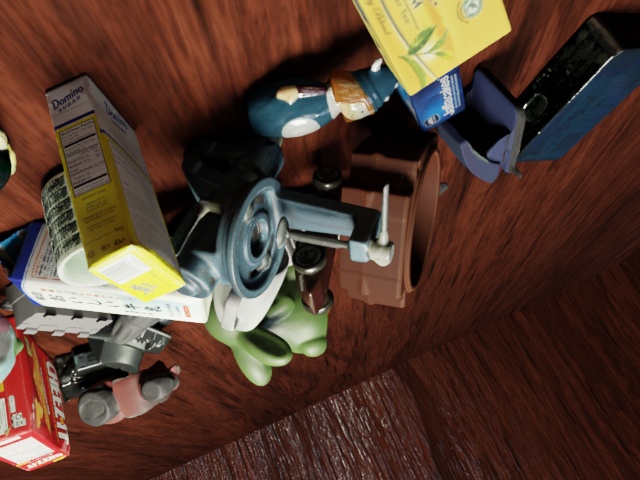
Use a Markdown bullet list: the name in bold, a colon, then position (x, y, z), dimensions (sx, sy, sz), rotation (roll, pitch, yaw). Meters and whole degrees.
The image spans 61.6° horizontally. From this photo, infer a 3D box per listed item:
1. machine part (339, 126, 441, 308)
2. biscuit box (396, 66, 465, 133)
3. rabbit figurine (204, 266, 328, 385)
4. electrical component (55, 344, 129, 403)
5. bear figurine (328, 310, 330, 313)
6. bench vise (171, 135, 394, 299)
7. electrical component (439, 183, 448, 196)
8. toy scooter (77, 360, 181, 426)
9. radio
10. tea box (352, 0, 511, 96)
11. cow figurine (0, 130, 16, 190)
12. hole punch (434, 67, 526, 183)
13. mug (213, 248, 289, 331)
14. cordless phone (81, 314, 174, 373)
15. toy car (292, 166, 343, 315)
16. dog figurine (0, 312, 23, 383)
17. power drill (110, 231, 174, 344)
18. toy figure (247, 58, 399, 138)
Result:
- **machine part**: position (0.095, -0.032, 0.687), dimensions (0.201, 0.087, 0.200), rotation (-45, 142, -56)
- **biscuit box**: position (0.107, -0.193, 0.569), dimensions (0.063, 0.059, 0.202), rotation (-29, 157, 9)
- **rabbit figurine**: position (-0.084, 0.119, 0.751), dimensions (0.170, 0.159, 0.121), rotation (4, 141, -29)
- **electrical component**: position (-0.401, 0.228, 0.947), dimensions (0.115, 0.058, 0.134), rotation (-15, 155, -28)
- **bear figurine**: position (-0.087, 0.134, 0.980), dimensions (0.120, 0.132, 0.195), rotation (-3, 142, -37)
- **bench vise**: position (-0.038, -0.026, 0.542), dimensions (0.241, 0.224, 0.128), rotation (11, 132, 19)
- **electrical component**: position (0.146, -0.094, 0.830), dimensions (0.119, 0.048, 0.075), rotation (-5, 150, -40)
- **toy scooter**: position (-0.311, 0.253, 0.922), dimensions (0.184, 0.075, 0.135), rotation (-19, -177, 11)
- **radio**: position (0.370, -0.211, 0.782), dimensions (0.131, 0.073, 0.229), rotation (-10, 150, -31)
- **tea box**: position (0.065, -0.209, 0.405), dimensions (0.098, 0.068, 0.169), rotation (-32, 130, 13)
- **cow figurine**: position (-0.298, -0.078, 0.394), dimensions (0.098, 0.068, 0.167), rotation (-26, 161, -13)
- **hole punch**: position (0.194, -0.138, 0.692), dimensions (0.092, 0.142, 0.115), rotation (-26, 143, -4)
- **mug**: position (-0.086, 0.061, 0.616), dimensions (0.081, 0.110, 0.107), rotation (14, 129, -4)
- **cordless phone**: position (-0.266, 0.117, 0.849), dimensions (0.184, 0.089, 0.146), rotation (-37, 155, -3)
- **toy car**: position (-0.001, -0.002, 0.653), dimensions (0.053, 0.202, 0.089), rotation (4, 138, 11)
- **dog figurine**: position (-0.382, 0.067, 0.554), dimensions (0.191, 0.108, 0.219), rotation (23, 126, -39)
- **power drill**: position (-0.173, 0.060, 0.779), dimensions (0.207, 0.086, 0.232), rotation (7, 129, -45)
- **toy figure**: position (0.006, -0.140, 0.540), dimensions (0.155, 0.057, 0.064), rotation (-9, -163, 13)
